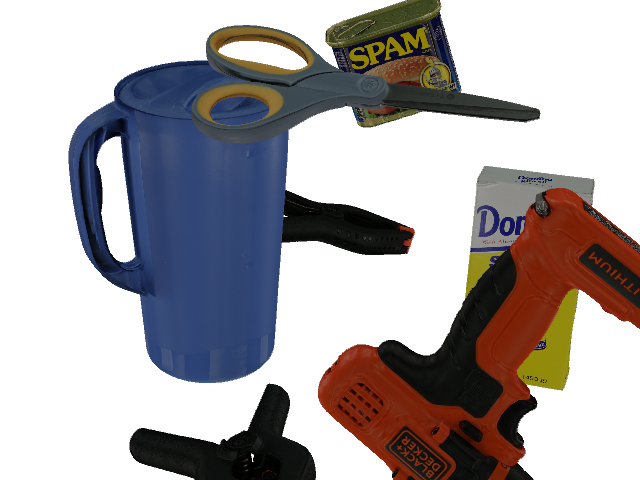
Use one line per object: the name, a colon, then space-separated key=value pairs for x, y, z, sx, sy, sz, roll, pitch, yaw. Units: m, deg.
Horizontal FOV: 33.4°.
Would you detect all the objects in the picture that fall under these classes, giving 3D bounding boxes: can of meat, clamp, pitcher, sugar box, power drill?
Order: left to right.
pitcher: x=-0.099 y=-0.010 z=0.842 sx=0.149 sy=0.243 sz=0.145 roll=7 pitch=27 yaw=11
clamp: x=-0.063 y=0.149 z=0.712 sx=0.120 sy=0.039 sz=0.171 roll=-20 pitch=17 yaw=-9
clamp: x=0.004 y=-0.016 z=1.172 sx=0.210 sy=0.036 sz=0.164 roll=14 pitch=21 yaw=-9
can of meat: x=0.065 y=-0.154 z=0.925 sx=0.102 sy=0.084 sz=0.057 roll=-16 pitch=27 yaw=9
sugar box: x=0.169 y=0.032 z=0.886 sx=0.093 sy=0.176 sz=0.048 roll=8 pitch=24 yaw=15
power drill: x=0.118 y=0.080 z=0.582 sx=0.184 sy=0.188 sz=0.057 roll=40 pitch=14 yaw=-1

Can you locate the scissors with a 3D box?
scissors: x=0.013 y=-0.074 z=0.607 sx=0.202 sy=0.096 sz=0.016 roll=23 pitch=-31 yaw=21
